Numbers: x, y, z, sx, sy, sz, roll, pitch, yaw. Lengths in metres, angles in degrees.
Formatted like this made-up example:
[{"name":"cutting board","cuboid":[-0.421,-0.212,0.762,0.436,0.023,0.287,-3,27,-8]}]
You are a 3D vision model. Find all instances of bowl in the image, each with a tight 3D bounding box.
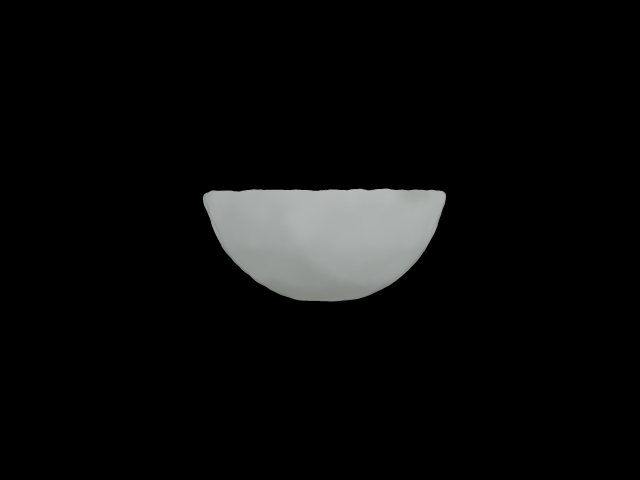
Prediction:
[{"name":"bowl","cuboid":[0.004,0.001,0.400,0.167,0.075,0.167,0,4,0]}]
